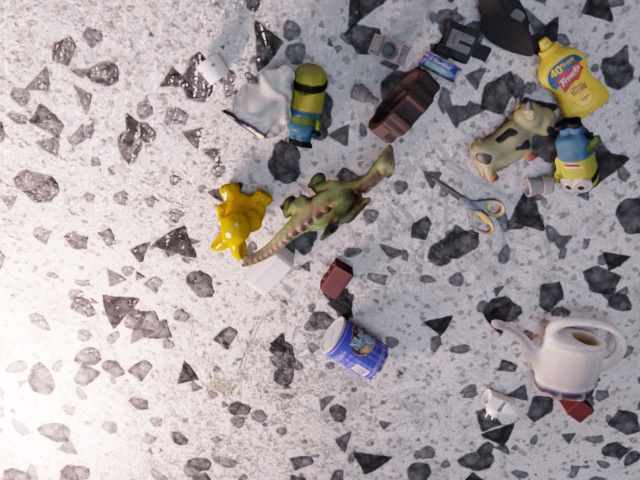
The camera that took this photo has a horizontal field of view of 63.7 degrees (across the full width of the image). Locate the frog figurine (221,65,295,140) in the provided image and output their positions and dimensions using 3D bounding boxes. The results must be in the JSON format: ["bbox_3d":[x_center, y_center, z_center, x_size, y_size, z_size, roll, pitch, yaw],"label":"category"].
[{"bbox_3d":[-0.112,-0.301,1.102,0.139,0.159,0.121,36,1,32],"label":"frog figurine"}]

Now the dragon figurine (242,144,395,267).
[{"bbox_3d":[0.003,-0.055,1.092,0.412,0.121,0.243,-43,12,-6],"label":"dragon figurine"}]

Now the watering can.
[{"bbox_3d":[0.586,0.289,1.290,0.348,0.221,0.105,4,19,-1],"label":"watering can"}]
